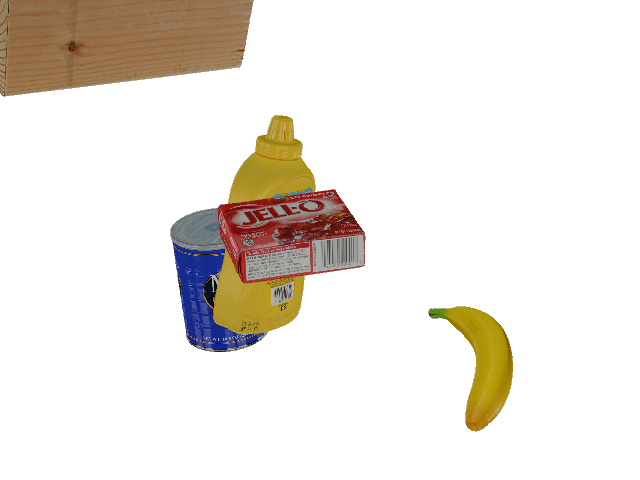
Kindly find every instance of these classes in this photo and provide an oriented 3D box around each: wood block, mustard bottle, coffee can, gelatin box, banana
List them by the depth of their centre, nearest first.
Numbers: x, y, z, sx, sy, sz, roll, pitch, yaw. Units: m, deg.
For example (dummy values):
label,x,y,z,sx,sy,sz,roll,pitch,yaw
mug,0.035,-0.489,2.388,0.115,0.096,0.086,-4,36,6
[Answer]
label,x,y,z,sx,sy,sz,roll,pitch,yaw
gelatin box,-0.021,-0.005,0.739,0.089,0.030,0.073,-8,28,-13
wood block,-0.165,-0.185,0.849,0.205,0.091,0.090,-13,45,-33
mustard bottle,-0.046,-0.017,0.955,0.058,0.192,0.096,21,22,34
banana,0.165,0.122,1.100,0.070,0.037,0.198,-27,29,9
coffee can,-0.117,0.045,1.260,0.103,0.140,0.103,-4,26,2
